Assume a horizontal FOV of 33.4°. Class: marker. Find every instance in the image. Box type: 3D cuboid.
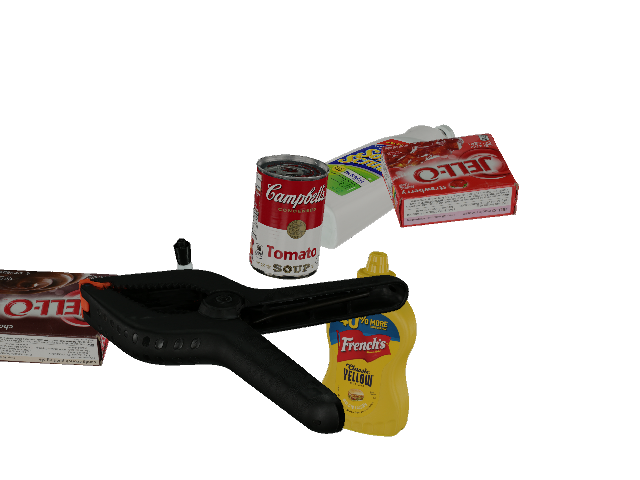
[{"bbox_3d":[-0.150,0.052,1.207,0.020,0.121,0.020,-3,30,2],"label":"marker"}]

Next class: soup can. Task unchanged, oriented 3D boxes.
[{"bbox_3d":[-0.031,-0.023,1.005,0.068,0.102,0.068,5,21,-2],"label":"soup can"}]

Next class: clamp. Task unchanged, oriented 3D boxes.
[{"bbox_3d":[-0.052,0.049,0.679,0.210,0.036,0.164,12,27,22],"label":"clamp"}]

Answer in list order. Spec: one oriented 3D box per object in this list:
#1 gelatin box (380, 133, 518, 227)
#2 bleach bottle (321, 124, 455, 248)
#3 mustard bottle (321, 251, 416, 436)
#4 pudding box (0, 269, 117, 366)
[{"bbox_3d":[0.095,-0.046,0.796,0.089,0.030,0.073,-7,37,-4],"label":"gelatin box"},{"bbox_3d":[0.067,-0.081,1.279,0.103,0.068,0.250,28,45,34],"label":"bleach bottle"},{"bbox_3d":[0.052,0.106,1.130,0.096,0.192,0.058,11,15,24],"label":"mustard bottle"},{"bbox_3d":[-0.236,0.066,0.926,0.113,0.039,0.090,1,32,1],"label":"pudding box"}]
